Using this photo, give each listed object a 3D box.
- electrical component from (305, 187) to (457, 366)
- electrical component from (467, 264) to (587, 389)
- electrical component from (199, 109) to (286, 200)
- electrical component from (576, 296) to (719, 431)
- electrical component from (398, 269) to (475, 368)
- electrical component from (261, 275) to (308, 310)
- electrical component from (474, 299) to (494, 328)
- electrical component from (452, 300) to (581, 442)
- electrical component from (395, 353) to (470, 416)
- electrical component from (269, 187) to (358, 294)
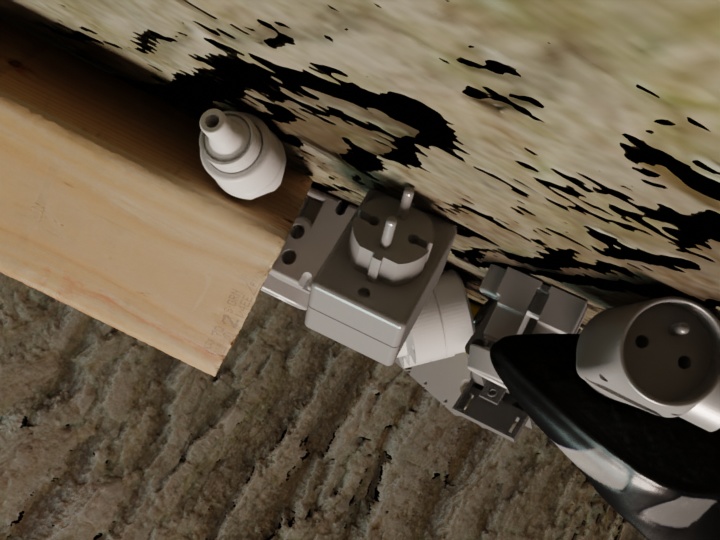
[{"bbox_3d":[0.013,-0.007,0.496,0.047,0.065,0.076,25,146,8],"label":"electrical component"},{"bbox_3d":[0.087,0.035,0.563,0.066,0.055,0.048,25,175,15],"label":"electrical component"},{"bbox_3d":[-0.056,-0.055,0.481,0.035,0.035,0.061,25,172,17],"label":"electrical component"},{"bbox_3d":[0.137,0.043,0.455,0.079,0.043,0.077,26,175,1],"label":"electrical component"},{"bbox_3d":[0.027,0.038,0.705,0.074,0.052,0.138,-14,174,-4],"label":"electrical component"},{"bbox_3d":[-0.071,-0.017,0.796,0.095,0.059,0.054,27,175,-10],"label":"electrical component"},{"bbox_3d":[0.098,0.045,0.709,0.046,0.040,0.040,32,174,-7],"label":"electrical component"},{"bbox_3d":[0.090,0.052,0.624,0.042,0.081,0.063,23,156,28],"label":"electrical component"},{"bbox_3d":[0.079,0.071,0.851,0.056,0.050,0.089,1,-154,-39],"label":"electrical component"},{"bbox_3d":[-0.013,-0.009,0.629,0.095,0.053,0.059,25,175,18],"label":"electrical component"}]
